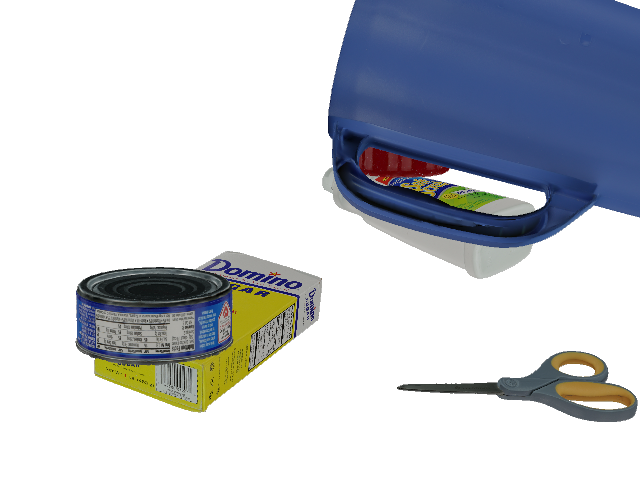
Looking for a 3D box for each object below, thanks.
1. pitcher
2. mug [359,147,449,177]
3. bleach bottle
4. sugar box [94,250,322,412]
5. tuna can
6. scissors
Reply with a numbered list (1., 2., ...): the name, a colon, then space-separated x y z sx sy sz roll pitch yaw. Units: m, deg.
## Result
1. pitcher: 0.129 -0.079 0.626 0.243 0.149 0.144 19 31 8
2. mug: 0.074 -0.094 0.842 0.117 0.081 0.093 5 12 27
3. bleach bottle: 0.094 -0.033 1.112 0.102 0.068 0.251 -18 28 -41
4. sugar box: -0.079 0.062 0.802 0.093 0.048 0.176 16 27 22
5. tuna can: -0.090 0.039 0.584 0.086 0.034 0.086 1 11 0
6. scissors: 0.169 0.117 0.917 0.202 0.016 0.096 9 28 4
